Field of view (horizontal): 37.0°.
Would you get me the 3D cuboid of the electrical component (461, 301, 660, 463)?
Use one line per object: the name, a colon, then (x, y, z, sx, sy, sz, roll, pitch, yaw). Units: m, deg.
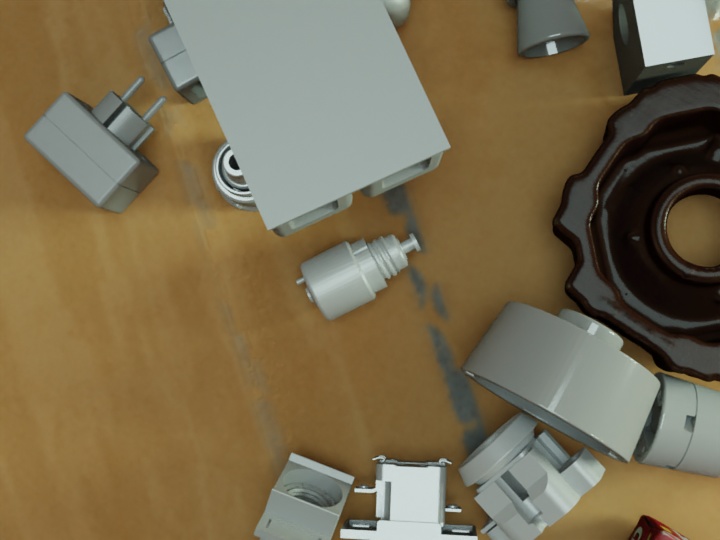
electrical component: (0.120, 0.058, 0.619, 0.108, 0.108, 0.060, 30, 84, 5)

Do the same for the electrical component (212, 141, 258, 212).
electrical component: (-0.070, -0.062, 0.657, 0.048, 0.062, 0.048, 0, 88, 4)

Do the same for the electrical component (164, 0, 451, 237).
electrical component: (-0.039, -0.124, 0.599, 0.105, 0.060, 0.186, -24, 86, -2)

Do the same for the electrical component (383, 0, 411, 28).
electrical component: (-0.015, -0.181, 0.662, 0.095, 0.054, 0.059, 7, 88, 4)

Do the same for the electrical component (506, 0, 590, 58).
electrical component: (0.113, -0.163, 0.657, 0.045, 0.045, 0.055, -12, 87, 4)

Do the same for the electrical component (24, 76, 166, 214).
electrical component: (-0.154, -0.086, 0.672, 0.066, 0.047, 0.076, 43, 91, 5)

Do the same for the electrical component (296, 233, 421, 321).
electrical component: (0.000, 0.000, 0.661, 0.078, 0.040, 0.040, -27, 86, 3)

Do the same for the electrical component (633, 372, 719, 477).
electrical component: (0.193, 0.093, 0.637, 0.047, 0.055, 0.055, 14, 89, 1)

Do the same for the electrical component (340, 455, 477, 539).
electrical component: (0.031, 0.146, 0.652, 0.081, 0.042, 0.063, 2, 87, 4)

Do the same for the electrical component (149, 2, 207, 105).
electrical component: (-0.098, -0.155, 0.671, 0.066, 0.047, 0.076, -28, 86, 3)

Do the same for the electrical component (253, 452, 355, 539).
electrical component: (-0.036, 0.152, 0.644, 0.042, 0.081, 0.063, 22, 112, 5)

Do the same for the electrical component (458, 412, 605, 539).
electrical component: (0.096, 0.122, 0.639, 0.057, 0.058, 0.078, 48, 113, 7)
